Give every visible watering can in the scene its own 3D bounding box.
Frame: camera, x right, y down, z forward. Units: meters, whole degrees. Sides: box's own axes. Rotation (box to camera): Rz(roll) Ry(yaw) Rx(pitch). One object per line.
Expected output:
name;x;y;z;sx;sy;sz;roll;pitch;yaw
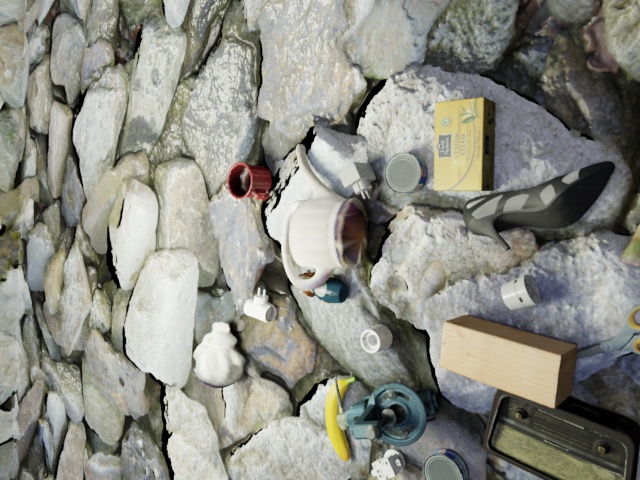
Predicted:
watering can;0.004;-0.059;1.164;0.224;0.103;0.350;-1;82;38

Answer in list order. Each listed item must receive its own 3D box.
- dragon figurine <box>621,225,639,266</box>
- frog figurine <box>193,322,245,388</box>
dragon figurine;0.623;-0.039;0.683;0.406;0.121;0.247;-31;64;25
frog figurine;-0.264;0.306;1.376;0.137;0.123;0.159;18;95;3
